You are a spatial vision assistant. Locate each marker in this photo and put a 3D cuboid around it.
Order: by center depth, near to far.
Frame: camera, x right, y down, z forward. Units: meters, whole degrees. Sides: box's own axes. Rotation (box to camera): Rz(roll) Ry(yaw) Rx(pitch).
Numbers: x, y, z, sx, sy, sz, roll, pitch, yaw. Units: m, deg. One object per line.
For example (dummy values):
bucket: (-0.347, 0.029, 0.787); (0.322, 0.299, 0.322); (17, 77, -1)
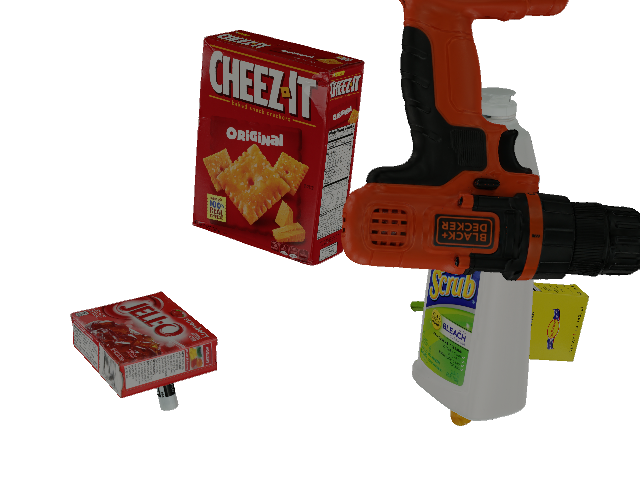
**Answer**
marker: (-0.167, 0.116, 1.098); (0.020, 0.121, 0.020); (-10, 14, 2)

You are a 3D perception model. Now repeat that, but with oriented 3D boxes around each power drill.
power drill: (0.107, -0.071, 0.615); (0.184, 0.187, 0.057); (3, -1, -5)

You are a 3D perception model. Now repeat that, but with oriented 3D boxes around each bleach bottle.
bleach bottle: (0.122, 0.007, 0.825); (0.068, 0.251, 0.103); (-9, 22, -25)

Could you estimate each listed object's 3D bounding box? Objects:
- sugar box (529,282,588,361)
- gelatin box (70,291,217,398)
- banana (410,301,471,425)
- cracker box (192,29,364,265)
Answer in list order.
sugar box: (0.234, 0.097, 1.315); (0.176, 0.093, 0.048); (3, 18, -16)
gelatin box: (-0.124, 0.070, 0.746); (0.073, 0.030, 0.089); (-13, 27, -31)
banana: (0.148, 0.118, 1.110); (0.069, 0.037, 0.198); (-24, 32, 6)
cracker box: (-0.050, -0.098, 1.124); (0.164, 0.214, 0.072); (19, 27, 29)
